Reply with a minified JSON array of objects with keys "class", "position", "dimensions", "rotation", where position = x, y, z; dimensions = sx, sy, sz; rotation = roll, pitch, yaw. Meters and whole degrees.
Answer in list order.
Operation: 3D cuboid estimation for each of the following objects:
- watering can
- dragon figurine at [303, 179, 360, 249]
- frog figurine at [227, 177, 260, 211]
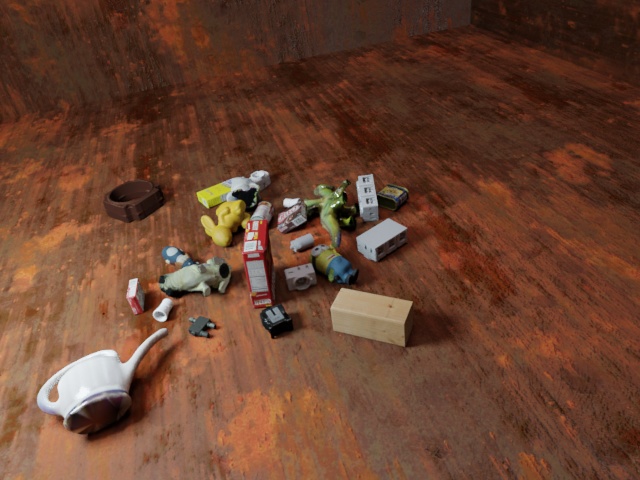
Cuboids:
[{"class":"watering can","position":[-0.536,0.355,1.316],"dimensions":[0.350,0.101,0.228],"rotation":[-23,39,-20]},{"class":"dragon figurine","position":[0.006,-0.095,1.879],"dimensions":[0.241,0.120,0.420],"rotation":[-11,33,26]},{"class":"frog figurine","position":[-0.307,-0.183,2.035],"dimensions":[0.138,0.121,0.161],"rotation":[-34,26,-12]}]
